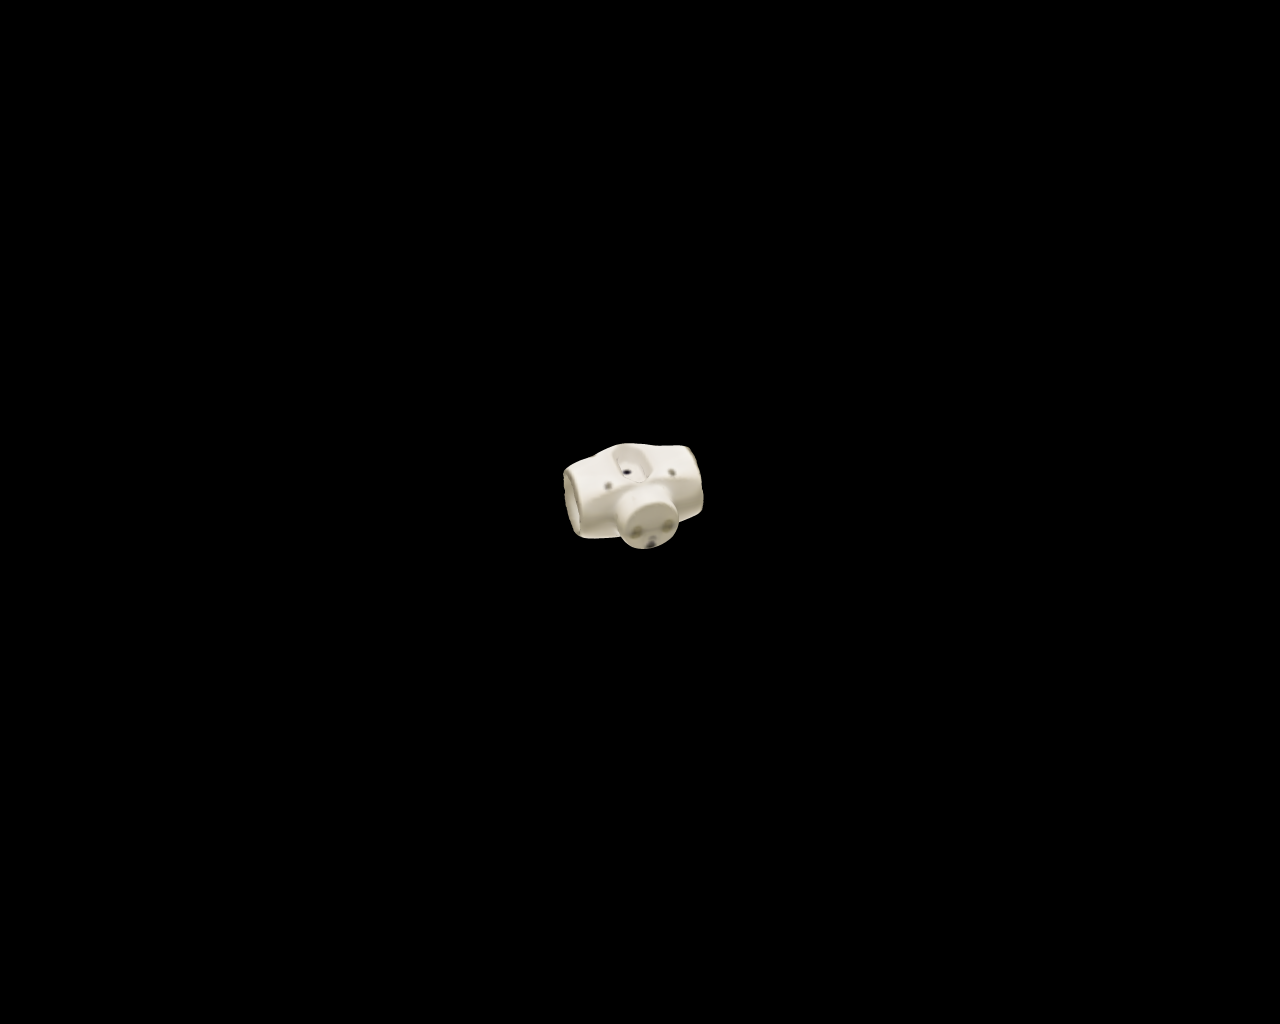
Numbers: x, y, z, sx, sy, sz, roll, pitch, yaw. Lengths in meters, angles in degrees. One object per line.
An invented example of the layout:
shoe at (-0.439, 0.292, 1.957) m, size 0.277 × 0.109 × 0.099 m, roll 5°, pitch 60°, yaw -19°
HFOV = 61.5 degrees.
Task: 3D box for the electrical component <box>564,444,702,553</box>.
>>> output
electrical component at (0.001, -0.003, 0.650) m, size 0.077 × 0.043 × 0.079 m, roll -11°, pitch 39°, yaw -13°
